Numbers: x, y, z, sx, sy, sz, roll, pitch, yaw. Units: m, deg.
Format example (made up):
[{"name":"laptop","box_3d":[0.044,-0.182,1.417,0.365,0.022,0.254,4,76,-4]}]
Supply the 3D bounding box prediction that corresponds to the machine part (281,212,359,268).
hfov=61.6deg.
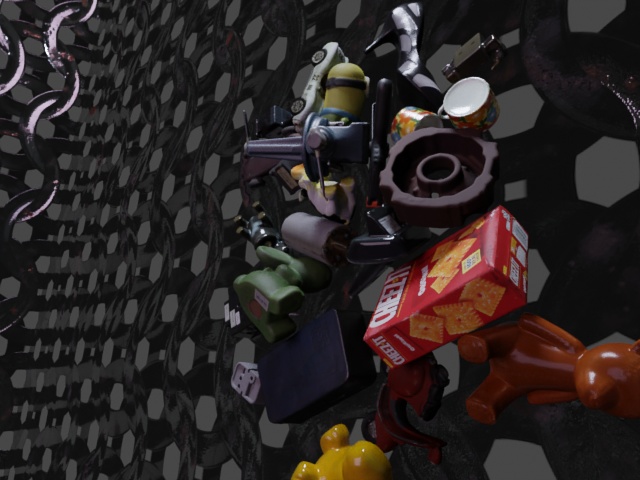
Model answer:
[{"name":"machine part","box_3d":[-0.002,-0.003,0.984,0.243,0.079,0.079,19,91,59]}]

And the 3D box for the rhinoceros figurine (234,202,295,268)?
[{"name":"rhinoceros figurine","box_3d":[-0.115,-0.003,1.113,0.073,0.112,0.190,-36,32,0]}]

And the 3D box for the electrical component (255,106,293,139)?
[{"name":"electrical component","box_3d":[-0.083,-0.259,1.190,0.119,0.075,0.048,-27,58,45]}]

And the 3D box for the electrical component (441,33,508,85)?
[{"name":"electrical component","box_3d":[0.244,-0.281,0.853,0.102,0.045,0.078,-39,22,30]}]

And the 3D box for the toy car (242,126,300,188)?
[{"name":"toy car","box_3d":[-0.102,-0.180,1.200,0.202,0.053,0.089,-22,79,43]}]

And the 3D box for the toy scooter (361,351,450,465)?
[{"name":"toy scooter","box_3d":[0.135,0.237,0.767,0.135,0.075,0.183,26,100,50]}]

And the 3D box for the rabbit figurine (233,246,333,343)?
[{"name":"rabbit figurine","box_3d":[-0.061,0.085,0.980,0.159,0.170,0.121,32,132,35]}]

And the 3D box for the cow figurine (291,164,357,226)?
[{"name":"cow figurine","box_3d":[0.006,-0.089,1.030,0.168,0.068,0.098,38,147,50]}]

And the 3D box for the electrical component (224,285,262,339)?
[{"name":"electrical component","box_3d":[-0.148,0.142,1.136,0.134,0.058,0.115,-31,53,39]}]

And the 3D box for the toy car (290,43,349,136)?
[{"name":"toy car","box_3d":[0.001,-0.297,1.075,0.056,0.073,0.201,12,75,34]}]

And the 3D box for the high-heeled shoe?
[{"name":"high-heeled shoe","box_3d":[0.185,-0.315,0.932,0.145,0.086,0.249,-36,64,-3]}]

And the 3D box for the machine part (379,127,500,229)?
[{"name":"machine part","box_3d":[0.176,-0.093,0.791,0.179,0.056,0.179,-12,47,13]}]

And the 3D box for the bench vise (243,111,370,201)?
[{"name":"bench vise","box_3d":[-0.027,-0.155,0.912,0.241,0.223,0.128,3,108,18]}]

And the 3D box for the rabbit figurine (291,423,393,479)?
[{"name":"rabbit figurine","box_3d":[0.050,0.346,0.763,0.162,0.122,0.173,50,144,17]}]

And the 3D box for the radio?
[{"name":"radio","box_3d":[-0.010,0.226,0.939,0.229,0.073,0.131,-41,50,34]}]

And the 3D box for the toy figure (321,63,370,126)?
[{"name":"toy figure","box_3d":[0.041,-0.248,1.031,0.082,0.089,0.180,17,86,34]}]

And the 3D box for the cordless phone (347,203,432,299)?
[{"name":"cordless phone","box_3d":[0.081,0.036,0.850,0.089,0.146,0.184,43,121,13]}]

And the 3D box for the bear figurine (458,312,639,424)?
[{"name":"bear figurine","box_3d":[0.274,0.157,0.603,0.196,0.132,0.120,11,116,53]}]

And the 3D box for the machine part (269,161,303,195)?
[{"name":"machine part","box_3d":[-0.033,-0.156,1.106,0.139,0.084,0.039,-39,11,23]}]
